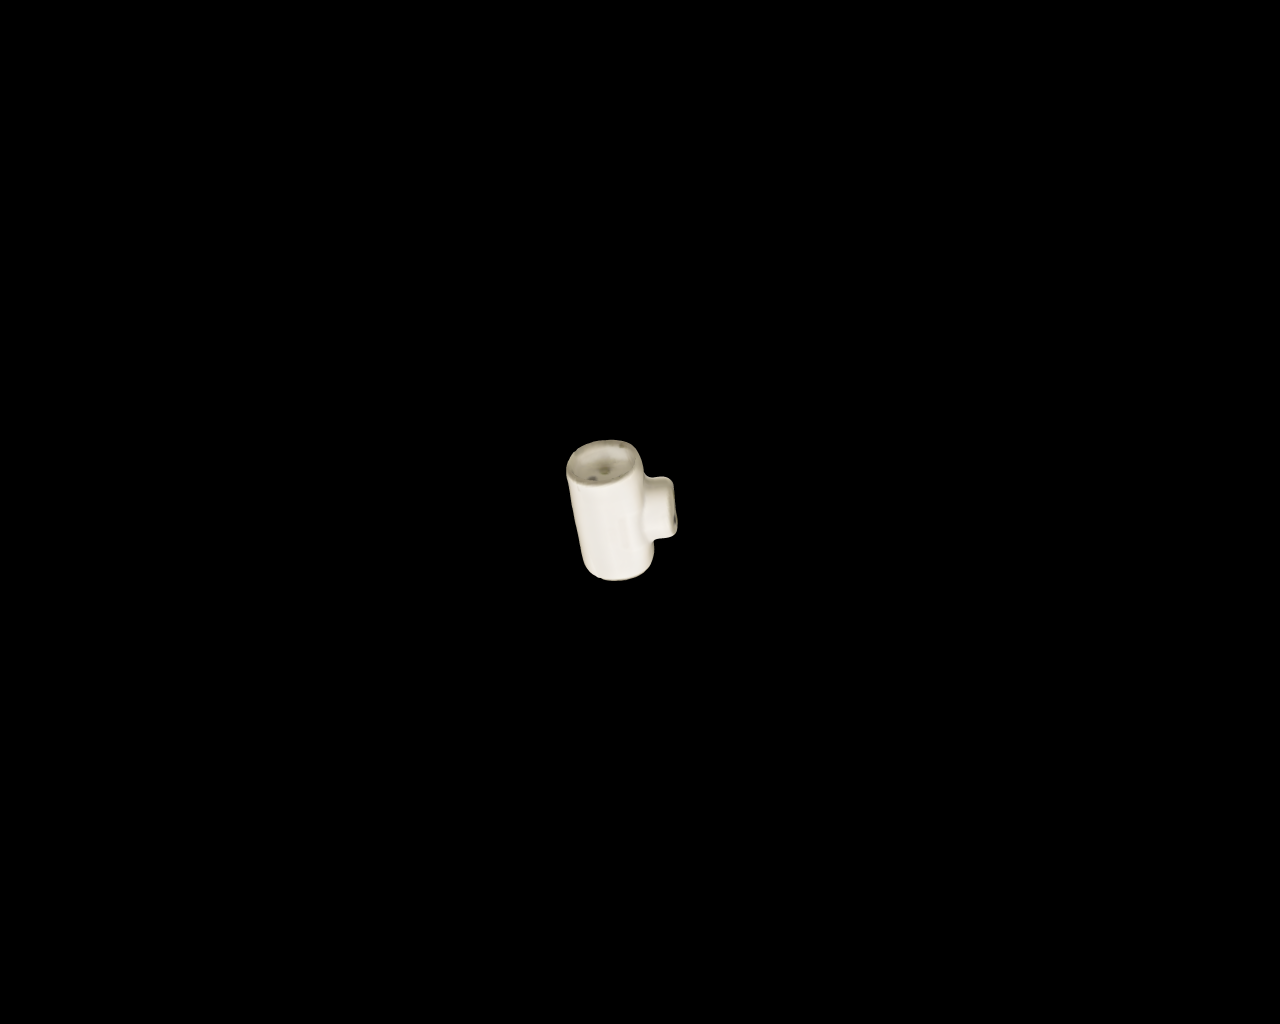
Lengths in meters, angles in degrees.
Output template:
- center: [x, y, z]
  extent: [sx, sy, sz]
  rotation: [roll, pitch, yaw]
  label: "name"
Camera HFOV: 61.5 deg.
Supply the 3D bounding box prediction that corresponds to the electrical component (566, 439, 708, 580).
- center: [0.001, -0.003, 0.650]
  extent: [0.079, 0.077, 0.043]
  rotation: [-5, 39, 5]
  label: "electrical component"
